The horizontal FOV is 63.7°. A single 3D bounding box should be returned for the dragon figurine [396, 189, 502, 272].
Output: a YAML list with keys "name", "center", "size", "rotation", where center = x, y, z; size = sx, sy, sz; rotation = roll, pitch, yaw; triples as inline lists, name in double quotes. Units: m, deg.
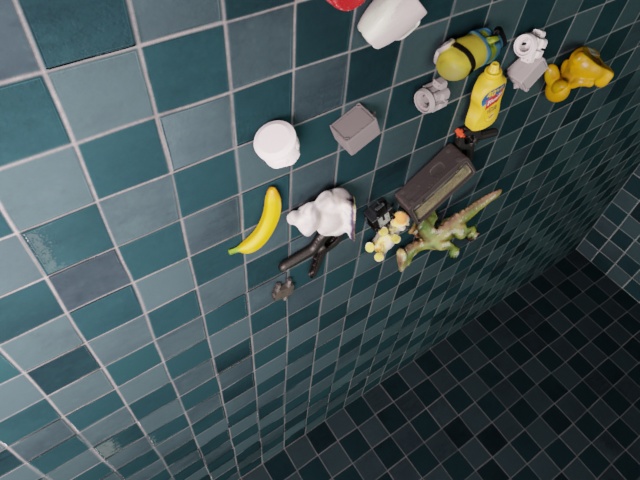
- name: "dragon figurine"
  center: [0.400, -0.050, 1.675]
  size: [0.406, 0.124, 0.241]
  rotation: [-50, 142, 15]

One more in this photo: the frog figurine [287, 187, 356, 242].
- name: "frog figurine"
  center: [0.004, -0.061, 1.208]
  size: [0.159, 0.125, 0.135]
  rotation: [1, 154, 1]
